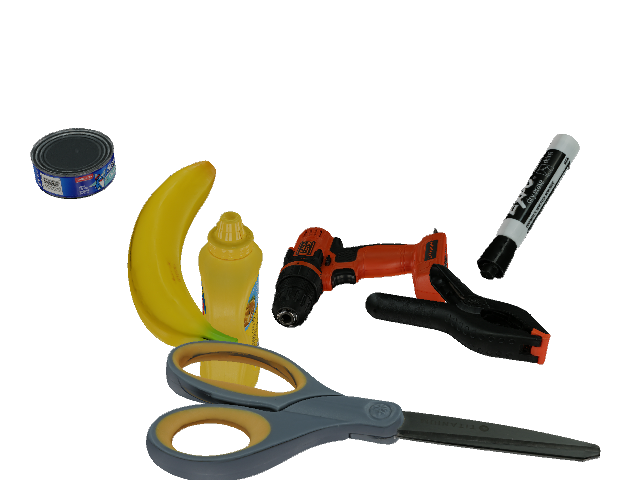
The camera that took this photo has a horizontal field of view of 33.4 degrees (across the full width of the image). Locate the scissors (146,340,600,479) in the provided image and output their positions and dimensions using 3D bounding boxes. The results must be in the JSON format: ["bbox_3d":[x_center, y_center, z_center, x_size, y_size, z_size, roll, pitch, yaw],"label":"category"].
[{"bbox_3d":[0.012,0.088,0.467,0.202,0.016,0.096,15,34,22],"label":"scissors"}]

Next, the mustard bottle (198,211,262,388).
[{"bbox_3d":[-0.083,0.055,0.990,0.058,0.192,0.096,6,37,2],"label":"mustard bottle"}]

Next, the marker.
[{"bbox_3d":[0.136,-0.022,0.698,0.020,0.121,0.020,28,-27,15],"label":"marker"}]

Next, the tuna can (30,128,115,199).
[{"bbox_3d":[-0.259,-0.081,1.124,0.086,0.034,0.086,1,40,-1],"label":"tuna can"}]

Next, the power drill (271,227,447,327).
[{"bbox_3d":[0.046,0.040,1.193,0.188,0.057,0.184,1,29,11],"label":"power drill"}]

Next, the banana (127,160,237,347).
[{"bbox_3d":[-0.103,0.010,0.762,0.069,0.037,0.198,8,42,-18],"label":"banana"}]

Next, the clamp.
[{"bbox_3d":[0.142,0.067,1.009,0.172,0.039,0.120,21,34,26],"label":"clamp"}]
